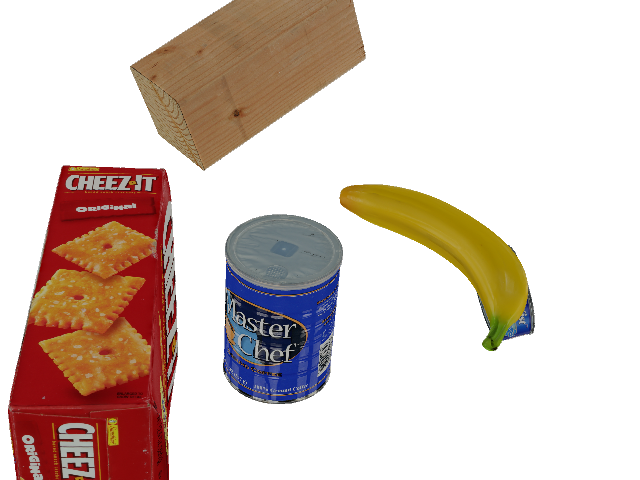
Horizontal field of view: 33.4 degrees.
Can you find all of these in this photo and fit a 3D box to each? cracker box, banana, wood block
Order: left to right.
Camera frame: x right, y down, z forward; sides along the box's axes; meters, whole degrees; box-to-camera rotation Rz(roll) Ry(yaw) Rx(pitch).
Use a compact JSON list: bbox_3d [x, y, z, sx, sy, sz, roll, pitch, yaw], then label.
[{"bbox_3d":[-0.116,0.080,0.591,0.072,0.164,0.213,1,33,-6],"label":"cracker box"},{"bbox_3d":[-0.067,-0.174,1.043,0.206,0.091,0.090,-37,48,-18],"label":"wood block"},{"bbox_3d":[0.093,0.003,0.792,0.069,0.037,0.198,-15,40,-28],"label":"banana"}]

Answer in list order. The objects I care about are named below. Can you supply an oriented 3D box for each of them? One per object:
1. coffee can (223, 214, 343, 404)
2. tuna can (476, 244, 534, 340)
[{"bbox_3d":[-0.036,0.062,0.965,0.103,0.140,0.103,3,36,-2],"label":"coffee can"},{"bbox_3d":[0.169,0.049,0.991,0.033,0.086,0.086,-14,0,-2],"label":"tuna can"}]
